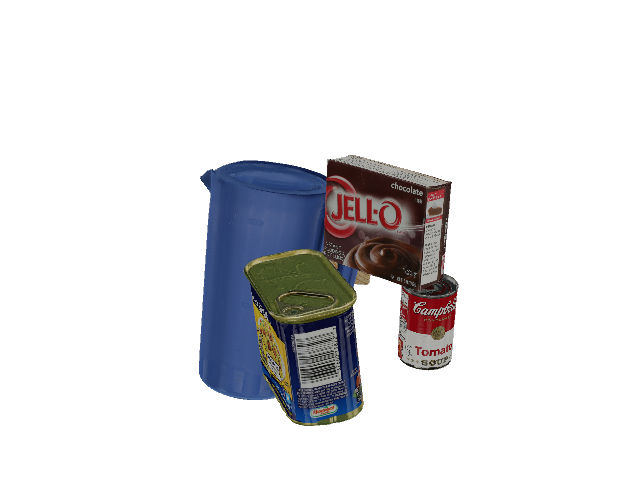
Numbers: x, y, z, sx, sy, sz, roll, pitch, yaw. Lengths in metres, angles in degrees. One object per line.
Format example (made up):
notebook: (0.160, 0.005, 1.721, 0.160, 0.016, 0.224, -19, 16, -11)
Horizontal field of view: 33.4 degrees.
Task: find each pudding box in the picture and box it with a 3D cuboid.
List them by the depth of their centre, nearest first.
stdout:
pudding box: (0.054, -0.017, 0.900, 0.114, 0.090, 0.039, 18, 25, 38)

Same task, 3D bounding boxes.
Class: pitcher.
pitcher: (-0.054, 0.044, 1.136, 0.144, 0.243, 0.149, 0, 18, -24)

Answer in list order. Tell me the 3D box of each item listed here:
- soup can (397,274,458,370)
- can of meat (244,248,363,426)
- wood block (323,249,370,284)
soup can: (0.129, 0.097, 1.295, 0.068, 0.102, 0.068, 1, 24, -1)
can of meat: (-0.010, 0.064, 0.710, 0.057, 0.084, 0.102, -12, 23, -14)
wood block: (0.037, -0.019, 1.648, 0.091, 0.090, 0.206, 4, 25, 1)
